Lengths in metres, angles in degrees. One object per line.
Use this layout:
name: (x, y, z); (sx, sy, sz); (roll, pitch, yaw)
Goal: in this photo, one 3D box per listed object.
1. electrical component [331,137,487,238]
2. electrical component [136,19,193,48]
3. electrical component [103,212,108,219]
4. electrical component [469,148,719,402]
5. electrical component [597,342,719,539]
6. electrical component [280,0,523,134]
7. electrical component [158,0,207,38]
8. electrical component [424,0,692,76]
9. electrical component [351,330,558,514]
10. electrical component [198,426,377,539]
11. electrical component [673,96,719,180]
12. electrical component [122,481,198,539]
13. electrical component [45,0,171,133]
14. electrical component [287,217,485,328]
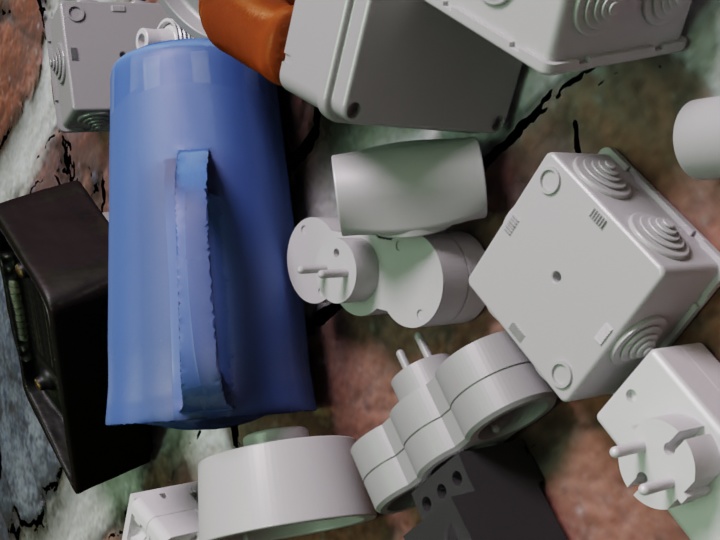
electrical component: (0.025, -0.048, 0.585); (0.079, 0.077, 0.044); (-95, -2, -74)
electrical component: (-0.128, -0.160, 0.764); (0.043, 0.062, 0.043); (5, 96, 50)
electrical component: (-0.196, -0.017, 0.870); (0.055, 0.045, 0.045); (41, 123, 42)
electrical component: (0.106, 0.002, 0.502); (0.099, 0.048, 0.099); (54, 130, 33)
electrical component: (0.135, 0.078, 0.451); (0.083, 0.076, 0.047); (55, 131, 32)
electrical component: (0.026, -0.113, 0.542); (0.057, 0.113, 0.078); (37, 119, 46)
electrical component: (-0.089, -0.206, 0.698); (0.108, 0.060, 0.108); (34, 148, 25)
electrical component: (0.090, -0.131, 0.475); (0.100, 0.100, 0.048); (44, 137, 40)
electrical component: (0.041, 0.070, 0.583); (0.138, 0.052, 0.073); (-48, 57, 41)
electrical component: (-0.048, 0.129, 0.655); (0.108, 0.108, 0.060); (-29, 64, 47)
electrical component: (0.162, -0.056, 0.438); (0.065, 0.044, 0.044); (0, 93, 55)
electrical component: (-0.121, 0.230, 0.760); (0.062, 0.089, 0.150); (34, 118, 44)
electrical component: (-0.182, -0.152, 0.804); (0.048, 0.100, 0.099); (-23, 75, 62)
electrical component: (0.000, 0.000, 0.611); (0.138, 0.074, 0.052); (11, 101, 50)
